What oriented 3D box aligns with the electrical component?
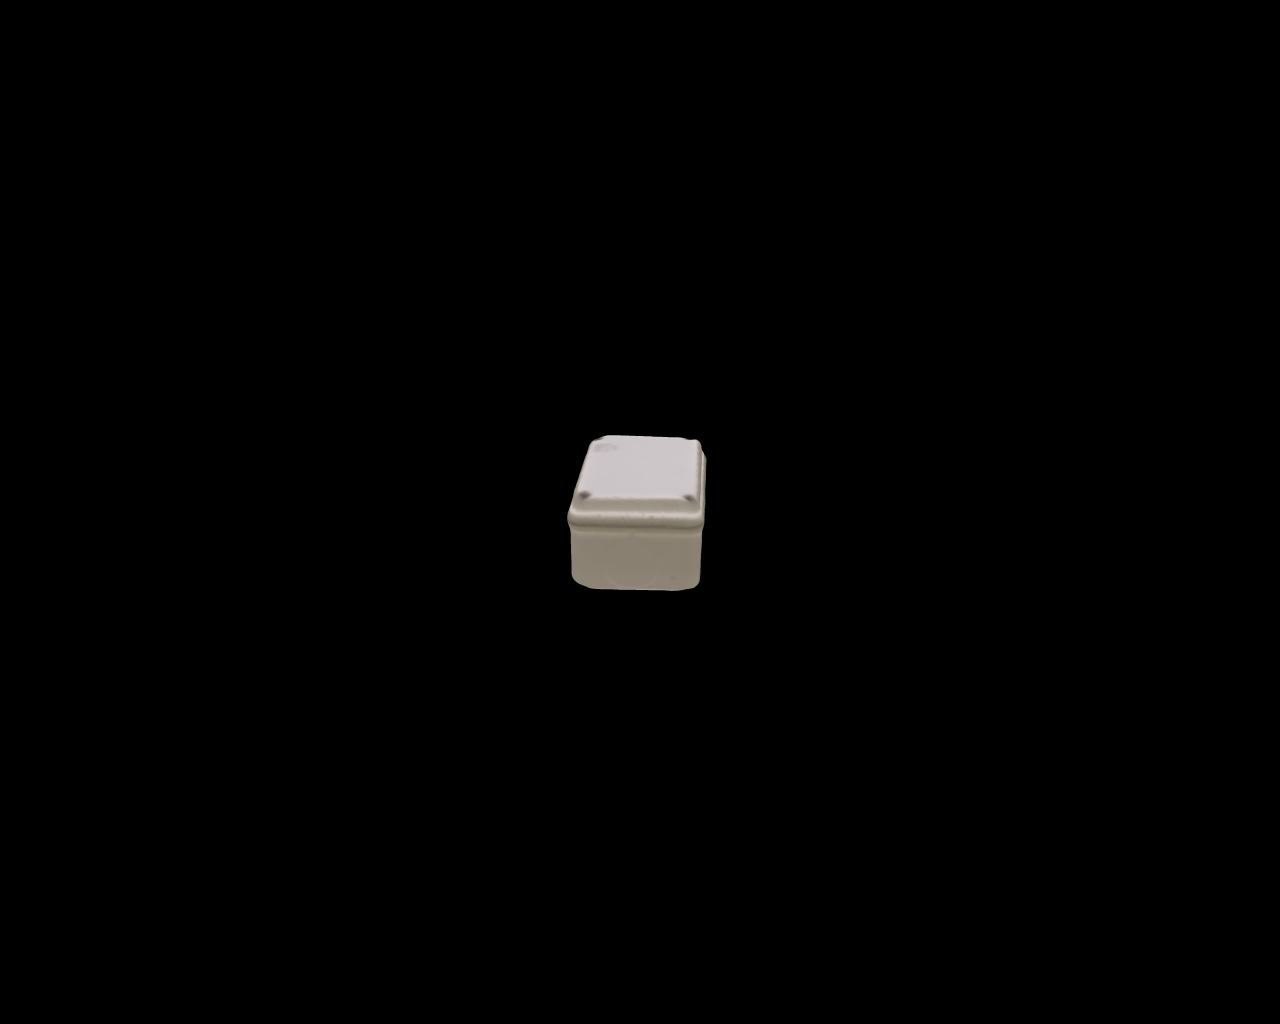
[{"bbox_3d":[0.001,-0.003,0.650,0.078,0.057,0.113,1,24,3],"label":"electrical component"}]
